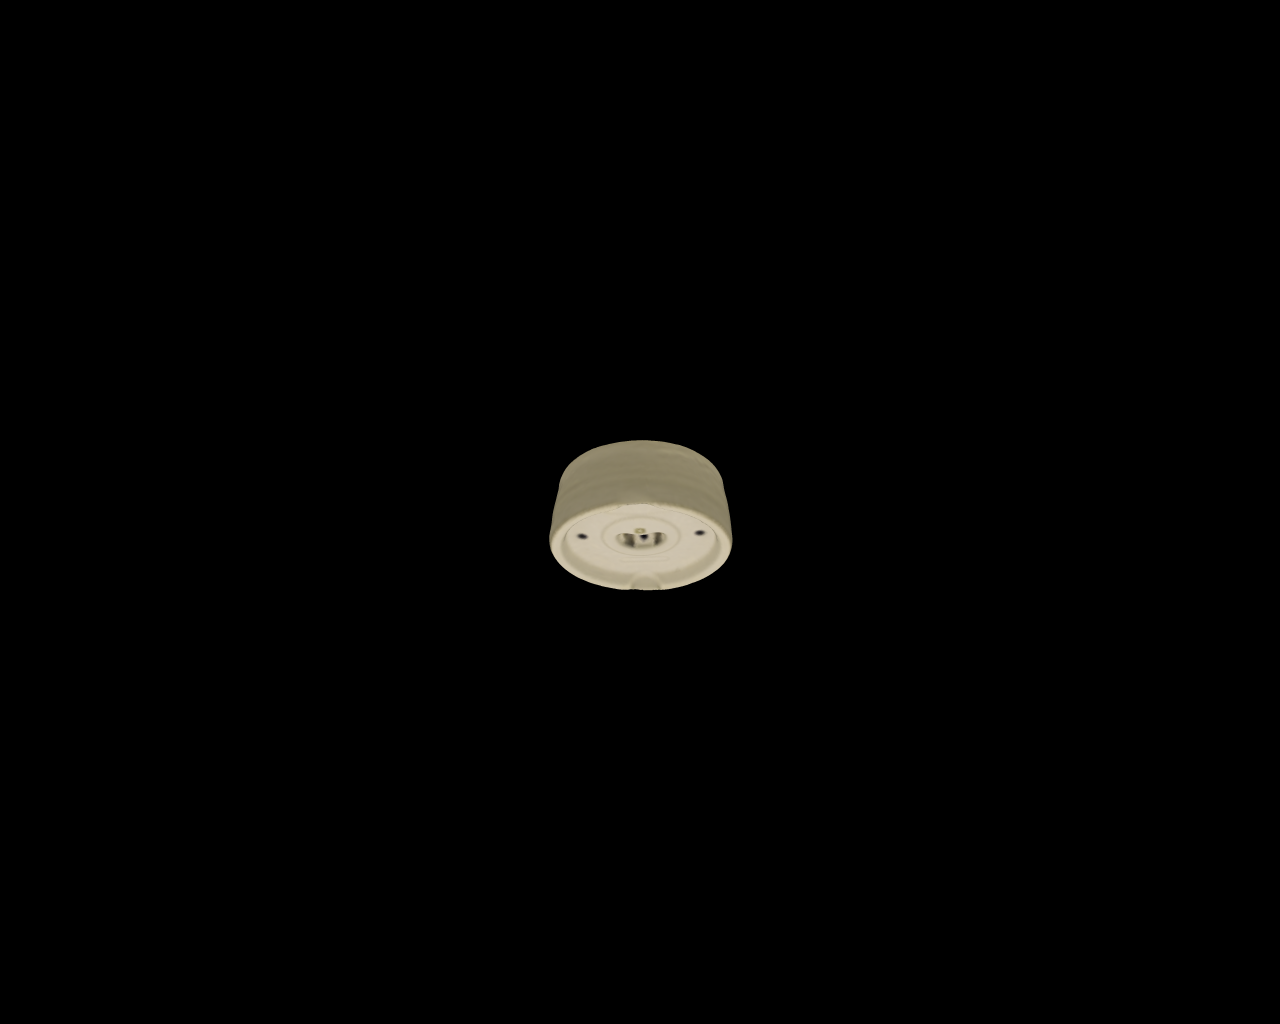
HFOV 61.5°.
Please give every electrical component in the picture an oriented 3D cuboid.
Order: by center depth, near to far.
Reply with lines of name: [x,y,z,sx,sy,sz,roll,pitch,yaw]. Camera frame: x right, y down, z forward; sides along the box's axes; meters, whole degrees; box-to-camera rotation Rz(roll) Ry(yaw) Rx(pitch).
electrical component: [0.001,-0.003,0.650,0.108,0.060,0.108,0,-31,0]
